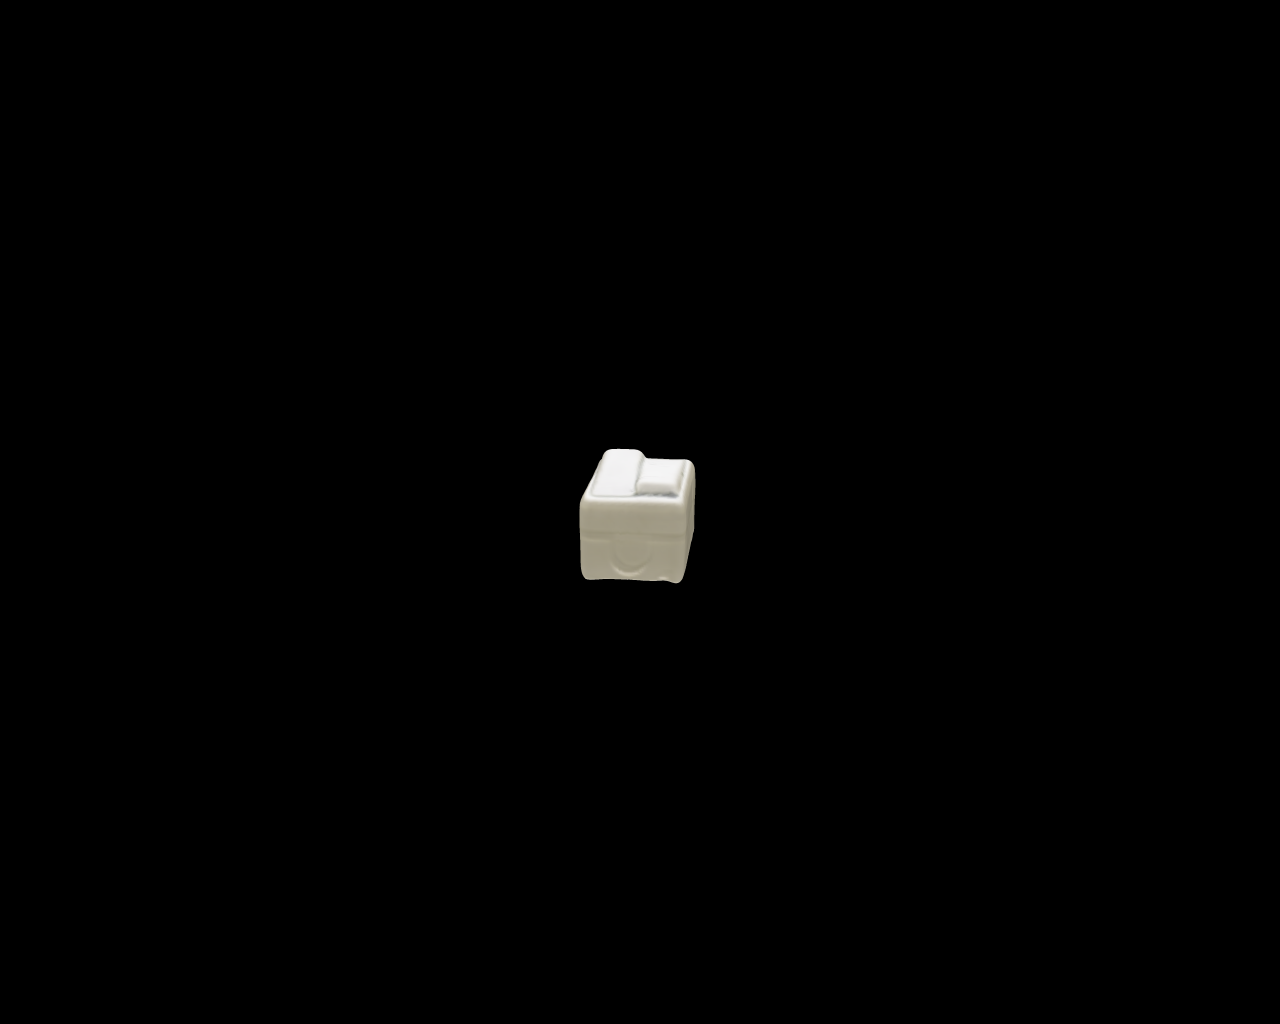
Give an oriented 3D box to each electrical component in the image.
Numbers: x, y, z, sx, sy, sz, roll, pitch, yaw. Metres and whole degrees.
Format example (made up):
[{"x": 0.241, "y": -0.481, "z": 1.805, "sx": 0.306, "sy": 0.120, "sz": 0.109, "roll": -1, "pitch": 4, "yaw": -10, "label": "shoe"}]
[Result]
[{"x": 0.001, "y": -0.003, "z": 0.650, "sx": 0.062, "sy": 0.061, "sz": 0.096, "roll": 3, "pitch": 22, "yaw": 7, "label": "electrical component"}]
